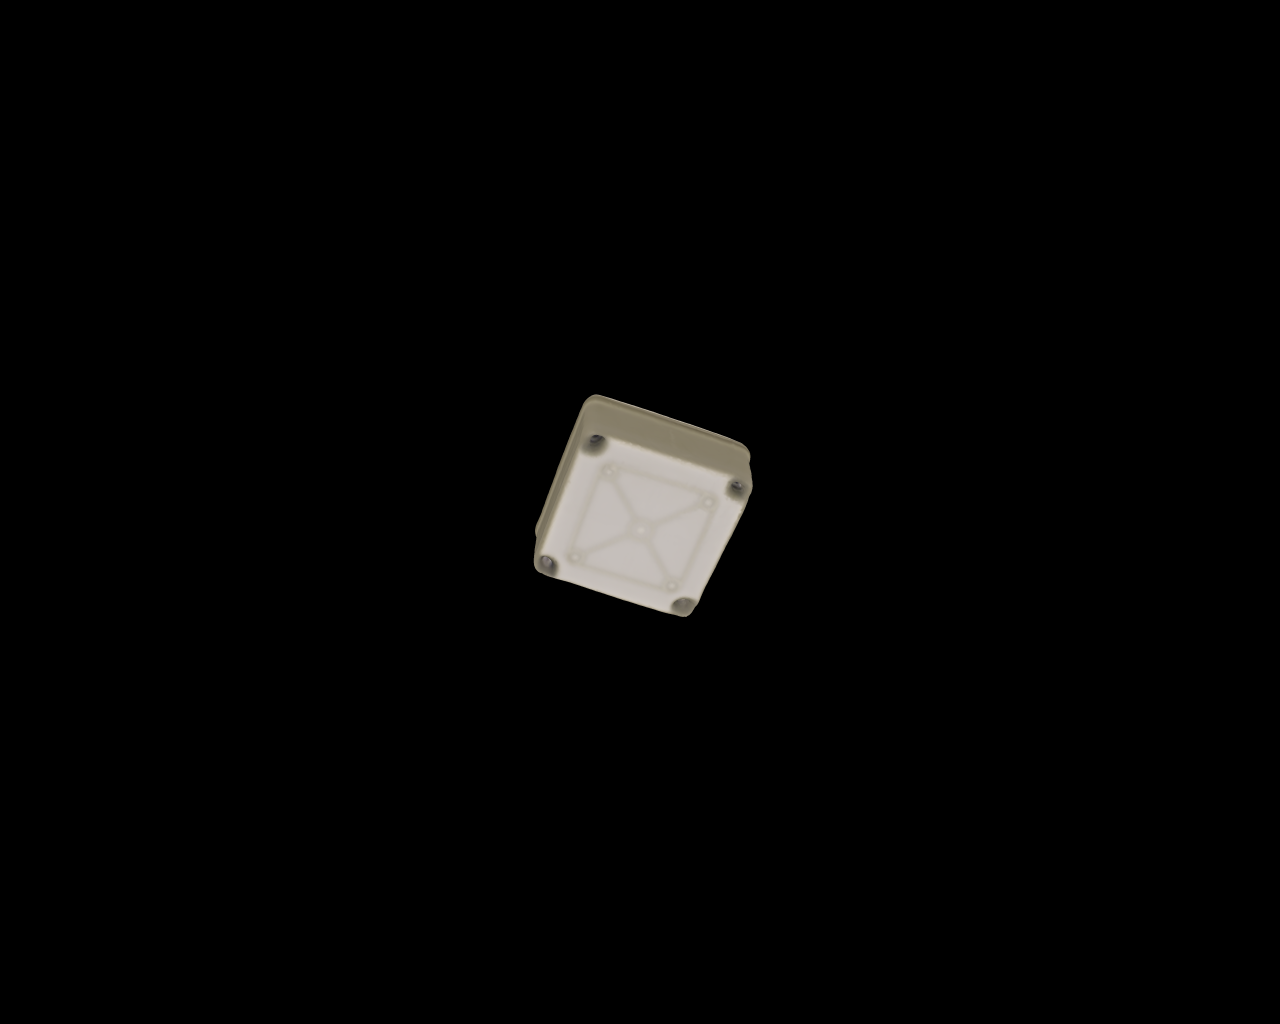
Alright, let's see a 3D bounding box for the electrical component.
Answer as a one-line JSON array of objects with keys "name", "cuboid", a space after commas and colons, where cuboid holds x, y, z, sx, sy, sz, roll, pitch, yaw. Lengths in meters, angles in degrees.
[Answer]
[{"name": "electrical component", "cuboid": [0.001, -0.003, 0.650, 0.109, 0.108, 0.056, 18, 29, -10]}]
